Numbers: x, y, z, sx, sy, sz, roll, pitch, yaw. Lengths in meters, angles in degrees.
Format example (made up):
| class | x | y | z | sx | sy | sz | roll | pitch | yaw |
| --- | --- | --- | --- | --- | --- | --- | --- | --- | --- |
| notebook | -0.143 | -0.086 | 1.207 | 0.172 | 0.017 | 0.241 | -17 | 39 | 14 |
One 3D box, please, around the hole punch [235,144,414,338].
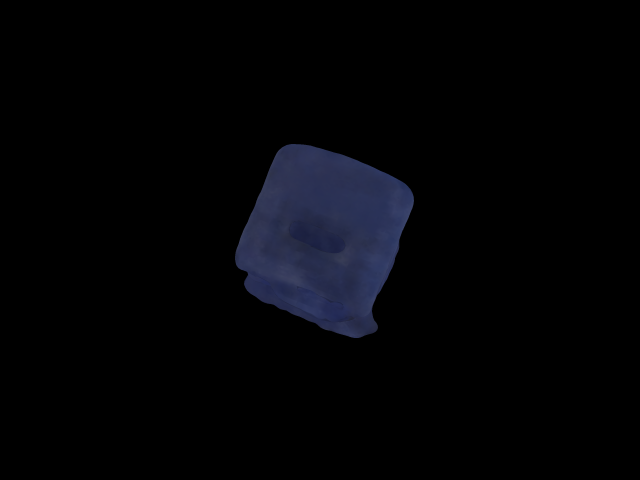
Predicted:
| class | x | y | z | sx | sy | sz | roll | pitch | yaw |
| --- | --- | --- | --- | --- | --- | --- | --- | --- | --- |
| hole punch | 0.004 | 0.001 | 0.400 | 0.108 | 0.091 | 0.101 | 21 | 62 | 12 |
